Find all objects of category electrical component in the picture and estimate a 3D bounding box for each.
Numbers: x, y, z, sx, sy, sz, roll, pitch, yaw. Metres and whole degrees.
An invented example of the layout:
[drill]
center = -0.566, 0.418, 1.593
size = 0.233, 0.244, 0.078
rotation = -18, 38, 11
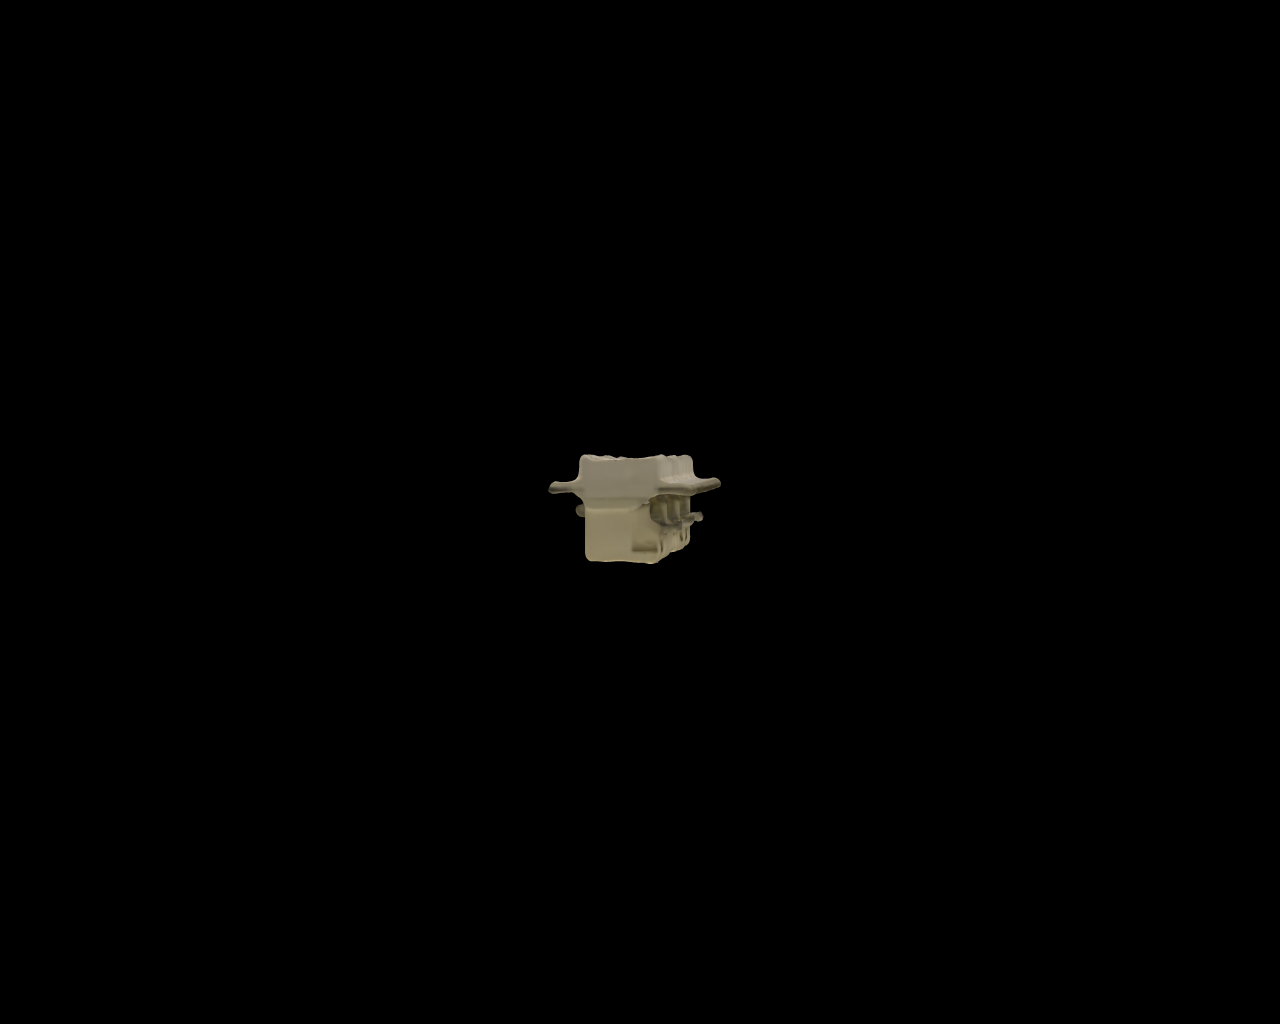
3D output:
[electrical component]
center = 0.001, -0.003, 0.650
size = 0.079, 0.063, 0.121
rotation = 1, 3, 11
